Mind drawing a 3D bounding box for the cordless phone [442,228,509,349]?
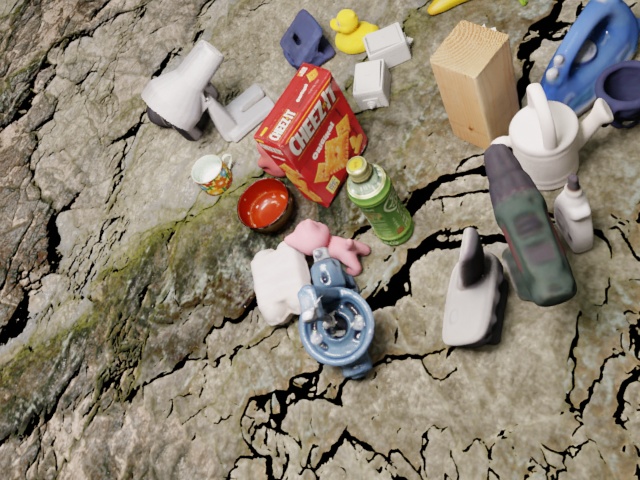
[{"bbox_3d":[0.214,0.072,0.831,0.094,0.186,0.147,1,66,25],"label":"cordless phone"}]

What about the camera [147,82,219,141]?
[{"bbox_3d":[-0.327,-0.313,1.315,0.136,0.101,0.143,8,69,27],"label":"camera"}]

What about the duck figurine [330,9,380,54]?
[{"bbox_3d":[0.070,-0.451,1.215,0.104,0.086,0.077,8,69,27],"label":"duck figurine"}]

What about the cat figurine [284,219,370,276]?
[{"bbox_3d":[0.009,0.004,0.997,0.127,0.118,0.067,11,70,28],"label":"cat figurine"}]

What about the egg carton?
[{"bbox_3d":[-0.065,0.075,1.023,0.107,0.070,0.150,-23,58,12],"label":"egg carton"}]

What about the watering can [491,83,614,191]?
[{"bbox_3d":[0.353,-0.170,0.885,0.173,0.195,0.100,-33,57,6],"label":"watering can"}]

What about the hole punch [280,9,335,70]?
[{"bbox_3d":[-0.036,-0.429,1.249,0.101,0.091,0.108,-35,56,5],"label":"hole punch"}]

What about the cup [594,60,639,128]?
[{"bbox_3d":[0.478,-0.211,0.909,0.091,0.095,0.118,31,81,33],"label":"cup"}]

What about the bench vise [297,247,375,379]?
[{"bbox_3d":[0.001,0.101,0.891,0.121,0.220,0.207,-36,56,4],"label":"bench vise"}]

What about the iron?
[{"bbox_3d":[0.428,-0.306,0.951,0.118,0.142,0.258,32,81,33],"label":"iron"}]

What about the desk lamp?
[{"bbox_3d":[-0.234,-0.301,1.199,0.203,0.214,0.117,-40,56,1],"label":"desk lamp"}]

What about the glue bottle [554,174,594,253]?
[{"bbox_3d":[0.368,-0.047,0.829,0.037,0.174,0.078,-24,58,12],"label":"glue bottle"}]

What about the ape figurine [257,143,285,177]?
[{"bbox_3d":[-0.095,-0.172,1.146,0.077,0.092,0.076,-25,58,11],"label":"ape figurine"}]

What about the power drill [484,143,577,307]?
[{"bbox_3d":[0.295,0.000,0.817,0.075,0.209,0.229,-22,58,13],"label":"power drill"}]
